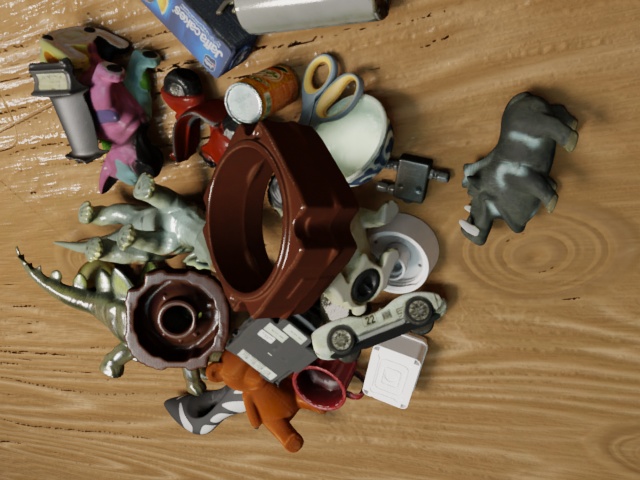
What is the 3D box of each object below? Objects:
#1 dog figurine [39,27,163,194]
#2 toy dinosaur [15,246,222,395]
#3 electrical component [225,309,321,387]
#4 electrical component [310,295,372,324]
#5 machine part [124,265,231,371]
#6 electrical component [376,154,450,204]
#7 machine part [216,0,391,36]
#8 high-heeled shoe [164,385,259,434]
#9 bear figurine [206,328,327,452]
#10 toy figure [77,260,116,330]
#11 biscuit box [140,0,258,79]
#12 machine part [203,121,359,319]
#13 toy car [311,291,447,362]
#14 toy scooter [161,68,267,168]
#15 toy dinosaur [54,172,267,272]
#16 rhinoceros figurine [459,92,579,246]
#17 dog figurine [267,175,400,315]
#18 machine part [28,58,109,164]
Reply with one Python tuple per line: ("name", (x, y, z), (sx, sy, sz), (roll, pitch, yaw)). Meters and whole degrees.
("dog figurine", (-0.318, -0.180, 0.799), (0.192, 0.108, 0.219), (25, 128, 9))
("toy dinosaur", (-0.309, 0.139, 0.945), (0.471, 0.105, 0.198), (16, 102, -9))
("electrical component", (-0.062, 0.153, 0.841), (0.115, 0.058, 0.134), (41, 119, -14))
("electrical component", (0.029, 0.102, 0.845), (0.102, 0.045, 0.078), (-4, 88, 24))
("machine part", (-0.227, 0.124, 0.867), (0.179, 0.056, 0.179), (-1, 99, -4))
("electrical component", (0.121, -0.078, 0.706), (0.094, 0.021, 0.063), (14, 124, 16))
("machine part", (-0.009, -0.281, 0.614), (0.243, 0.079, 0.079), (3, 119, 24))
("high-heeled shoe", (-0.214, 0.300, 1.050), (0.249, 0.086, 0.145), (3, 116, 18))
("bear figurine", (-0.089, 0.249, 0.915), (0.132, 0.120, 0.195), (17, 146, 44))
("toy figure", (-0.386, 0.114, 1.017), (0.089, 0.082, 0.180), (-17, 108, 36))
("biscuit box", (-0.173, -0.303, 0.678), (0.202, 0.063, 0.059), (46, 143, -6))
("machine part", (-0.058, -0.023, 0.639), (0.201, 0.087, 0.201), (-53, 50, 39))
("toy car", (0.087, 0.124, 0.775), (0.202, 0.056, 0.073), (-22, 153, 4))
("toy scooter", (-0.156, -0.144, 0.764), (0.184, 0.075, 0.135), (35, 126, 6))
("toy dinosaur", (-0.255, -0.010, 0.856), (0.405, 0.192, 0.131), (-2, 74, 44))
("rhinoceros figurine", (0.225, -0.074, 0.629), (0.112, 0.073, 0.190), (21, 125, 11))
("dog figurine", (0.002, -0.004, 0.730), (0.191, 0.121, 0.172), (26, 112, 48))
("machine part", (-0.338, -0.172, 0.725), (0.084, 0.039, 0.138), (-1, 121, 21))
